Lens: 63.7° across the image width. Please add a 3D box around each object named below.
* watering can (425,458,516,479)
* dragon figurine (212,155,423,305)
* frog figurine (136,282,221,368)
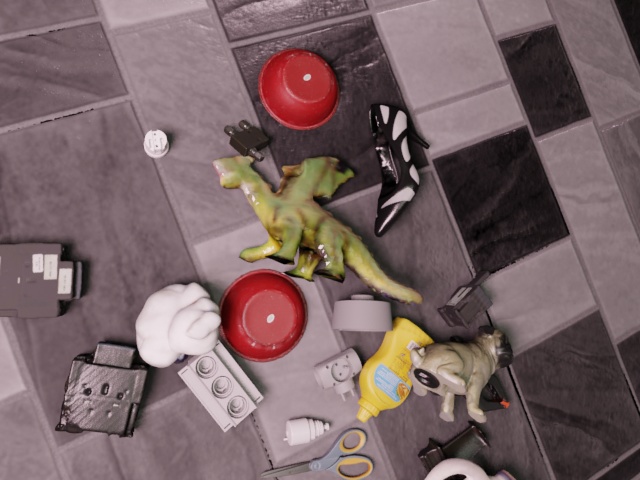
[{"bbox_3d":[0.261,0.550,0.920,0.225,0.104,0.346,-2,97,-18],"label":"watering can"},{"bbox_3d":[0.003,-0.046,0.904,0.409,0.120,0.247,17,68,-9],"label":"dragon figurine"},{"bbox_3d":[-0.217,0.131,0.785,0.122,0.158,0.139,44,73,-8],"label":"frog figurine"}]
